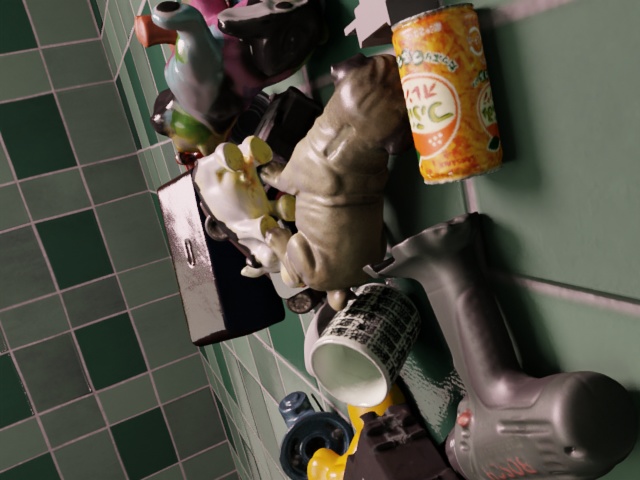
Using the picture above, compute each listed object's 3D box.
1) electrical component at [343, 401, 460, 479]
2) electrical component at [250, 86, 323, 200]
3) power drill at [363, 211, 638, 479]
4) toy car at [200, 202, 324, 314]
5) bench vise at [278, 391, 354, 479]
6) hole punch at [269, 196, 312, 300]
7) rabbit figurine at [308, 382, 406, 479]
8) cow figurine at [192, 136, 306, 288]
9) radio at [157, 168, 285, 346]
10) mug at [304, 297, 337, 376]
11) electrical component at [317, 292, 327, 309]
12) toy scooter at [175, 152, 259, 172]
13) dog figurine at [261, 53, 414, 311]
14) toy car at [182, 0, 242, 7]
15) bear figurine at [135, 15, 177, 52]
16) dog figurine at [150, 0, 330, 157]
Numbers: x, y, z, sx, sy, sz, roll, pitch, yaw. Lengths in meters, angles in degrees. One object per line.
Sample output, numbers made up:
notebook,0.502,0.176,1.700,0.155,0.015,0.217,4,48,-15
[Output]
electrical component,0.069,0.230,0.463,0.115,0.058,0.134,-126,35,-53
electrical component,-0.050,-0.106,0.602,0.119,0.047,0.075,-63,24,-3
power drill,0.110,0.095,0.418,0.232,0.086,0.207,127,126,-66
toy car,-0.069,0.012,0.688,0.202,0.053,0.089,46,-163,-15
bench vise,0.010,0.357,0.830,0.241,0.129,0.223,-157,52,-72
hole punch,-0.001,-0.002,0.627,0.116,0.092,0.142,-29,76,41
rabbit figurine,0.061,0.238,0.618,0.162,0.122,0.173,-160,72,-73
cow figurine,-0.073,-0.018,0.567,0.098,0.068,0.167,-17,103,41
radio,-0.134,0.022,0.748,0.073,0.131,0.229,-22,77,30
mug,0.015,0.118,0.652,0.107,0.081,0.109,119,146,-50
electrical component,0.021,0.115,0.731,0.094,0.021,0.063,62,158,20
toy scooter,-0.151,-0.125,0.797,0.075,0.135,0.184,69,160,1
dog figurine,0.029,-0.037,0.446,0.172,0.121,0.190,68,158,6
toy car,-0.104,-0.268,0.607,0.109,0.103,0.161,25,128,63
bear figurine,-0.211,-0.255,0.854,0.120,0.132,0.195,-129,34,-57
dog figurine,-0.090,-0.162,0.566,0.219,0.192,0.108,94,174,-53
